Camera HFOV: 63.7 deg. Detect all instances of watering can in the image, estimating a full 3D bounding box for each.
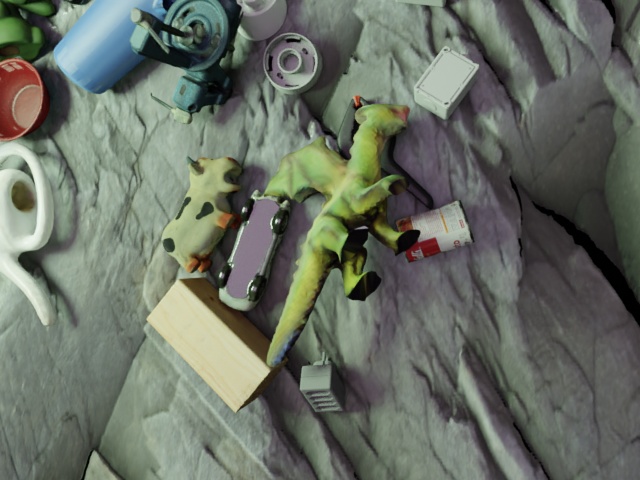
[{"bbox_3d":[-0.589,-0.006,0.955,0.224,0.104,0.349,-9,84,16],"label":"watering can"}]

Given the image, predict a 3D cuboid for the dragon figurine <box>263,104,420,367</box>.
[{"bbox_3d":[0.002,-0.039,0.766,0.409,0.120,0.247,-47,50,5],"label":"dragon figurine"}]
